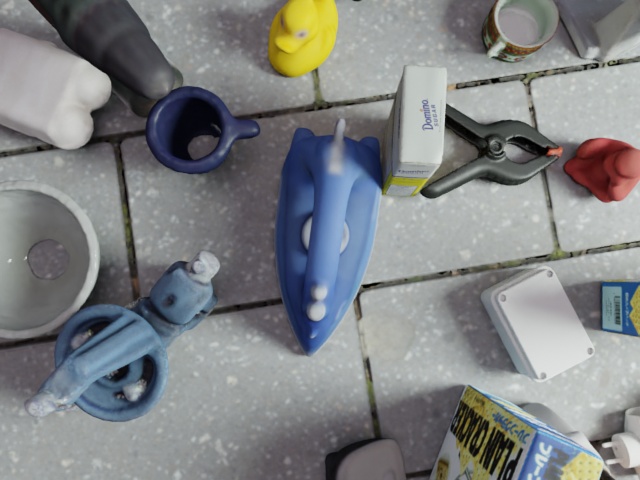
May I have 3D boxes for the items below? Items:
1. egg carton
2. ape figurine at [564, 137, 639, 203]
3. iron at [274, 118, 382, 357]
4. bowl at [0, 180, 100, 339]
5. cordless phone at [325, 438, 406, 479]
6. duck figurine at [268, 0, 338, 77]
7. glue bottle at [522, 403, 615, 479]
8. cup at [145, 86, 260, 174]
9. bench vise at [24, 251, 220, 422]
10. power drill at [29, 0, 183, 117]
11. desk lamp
[{"bbox_3d":[-0.316,-0.170,0.645,0.150,0.069,0.107,21,86,0],"label":"egg carton"},{"bbox_3d":[0.332,-0.082,0.643,0.076,0.092,0.078,-9,86,-2],"label":"ape figurine"},{"bbox_3d":[0.006,0.002,0.605,0.118,0.141,0.258,6,86,-1],"label":"iron"},{"bbox_3d":[-0.315,0.022,0.629,0.167,0.074,0.167,0,86,-1],"label":"bowl"},{"bbox_3d":[0.054,0.288,0.564,0.094,0.185,0.148,-9,86,-2],"label":"cordless phone"},{"bbox_3d":[-0.020,-0.246,0.649,0.077,0.086,0.104,33,86,1],"label":"duck figurine"},{"bbox_3d":[0.255,0.219,0.580,0.037,0.173,0.078,-25,87,-3],"label":"glue bottle"},{"bbox_3d":[-0.122,-0.113,0.633,0.117,0.095,0.092,-4,86,-1],"label":"cup"},{"bbox_3d":[-0.192,0.088,0.555,0.121,0.219,0.207,25,86,1],"label":"bench vise"},{"bbox_3d":[-0.210,-0.202,0.580,0.229,0.208,0.075,45,86,2],"label":"power drill"},{"bbox_3d":[0.350,-0.262,0.595,0.118,0.213,0.203,-27,87,-3],"label":"desk lamp"}]
